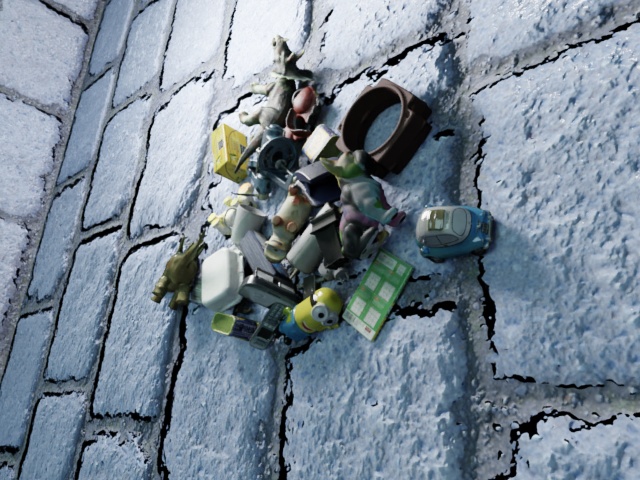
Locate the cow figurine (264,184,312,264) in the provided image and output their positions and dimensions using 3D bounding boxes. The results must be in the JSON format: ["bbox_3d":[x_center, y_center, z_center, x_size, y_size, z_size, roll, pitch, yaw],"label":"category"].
[{"bbox_3d":[-0.084,-0.029,1.360,0.086,0.127,0.195,23,71,7],"label":"cow figurine"}]

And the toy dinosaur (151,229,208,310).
[{"bbox_3d":[-0.409,0.088,1.574,0.471,0.105,0.198,-28,42,60],"label":"toy dinosaur"}]

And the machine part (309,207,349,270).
[{"bbox_3d":[0.024,-0.002,1.206,0.084,0.039,0.139,-21,69,17],"label":"machine part"}]

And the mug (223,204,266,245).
[{"bbox_3d":[-0.218,-0.040,1.501,0.081,0.109,0.107,-125,55,-71],"label":"mug"}]

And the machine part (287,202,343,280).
[{"bbox_3d":[-0.003,-0.004,1.285,0.243,0.079,0.079,-53,43,14],"label":"machine part"}]

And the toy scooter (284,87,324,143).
[{"bbox_3d":[-0.040,-0.327,1.474,0.135,0.075,0.183,34,100,47],"label":"toy scooter"}]

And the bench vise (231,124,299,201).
[{"bbox_3d":[-0.119,-0.183,1.447,0.241,0.129,0.223,43,116,45],"label":"bench vise"}]

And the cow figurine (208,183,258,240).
[{"bbox_3d":[-0.237,-0.081,1.558,0.167,0.098,0.068,-48,36,-8],"label":"cow figurine"}]

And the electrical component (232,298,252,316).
[{"bbox_3d":[-0.202,0.154,1.442,0.078,0.045,0.102,146,139,-68],"label":"electrical component"}]

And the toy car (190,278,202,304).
[{"bbox_3d":[-0.311,0.152,1.539,0.202,0.056,0.073,3,74,45],"label":"toy car"}]

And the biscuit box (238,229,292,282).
[{"bbox_3d":[-0.148,0.057,1.416,0.063,0.059,0.203,-50,44,15],"label":"biscuit box"}]

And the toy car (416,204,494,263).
[{"bbox_3d":[0.242,-0.019,1.027,0.162,0.103,0.109,-5,70,46],"label":"toy car"}]

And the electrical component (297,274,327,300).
[{"bbox_3d":[-0.019,0.117,1.287,0.094,0.021,0.063,-20,59,38],"label":"electrical component"}]

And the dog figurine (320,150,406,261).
[{"bbox_3d":[0.072,-0.087,1.172,0.219,0.108,0.191,47,109,21],"label":"dog figurine"}]

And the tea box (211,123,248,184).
[{"bbox_3d":[-0.279,-0.269,1.670,0.068,0.098,0.170,-36,51,30],"label":"tea box"}]

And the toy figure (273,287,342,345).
[{"bbox_3d":[-0.029,0.173,1.229,0.180,0.082,0.089,-34,53,34],"label":"toy figure"}]

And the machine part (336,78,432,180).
[{"bbox_3d":[0.143,-0.260,1.250,0.201,0.087,0.201,-55,43,14],"label":"machine part"}]

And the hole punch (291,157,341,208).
[{"bbox_3d":[0.006,-0.155,1.298,0.142,0.092,0.116,-25,50,-13],"label":"hole punch"}]

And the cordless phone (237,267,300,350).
[{"bbox_3d":[-0.147,0.173,1.305,0.184,0.146,0.089,-59,17,16],"label":"cordless phone"}]

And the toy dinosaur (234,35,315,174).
[{"bbox_3d":[-0.130,-0.377,1.564,0.192,0.131,0.404,9,85,47],"label":"toy dinosaur"}]
